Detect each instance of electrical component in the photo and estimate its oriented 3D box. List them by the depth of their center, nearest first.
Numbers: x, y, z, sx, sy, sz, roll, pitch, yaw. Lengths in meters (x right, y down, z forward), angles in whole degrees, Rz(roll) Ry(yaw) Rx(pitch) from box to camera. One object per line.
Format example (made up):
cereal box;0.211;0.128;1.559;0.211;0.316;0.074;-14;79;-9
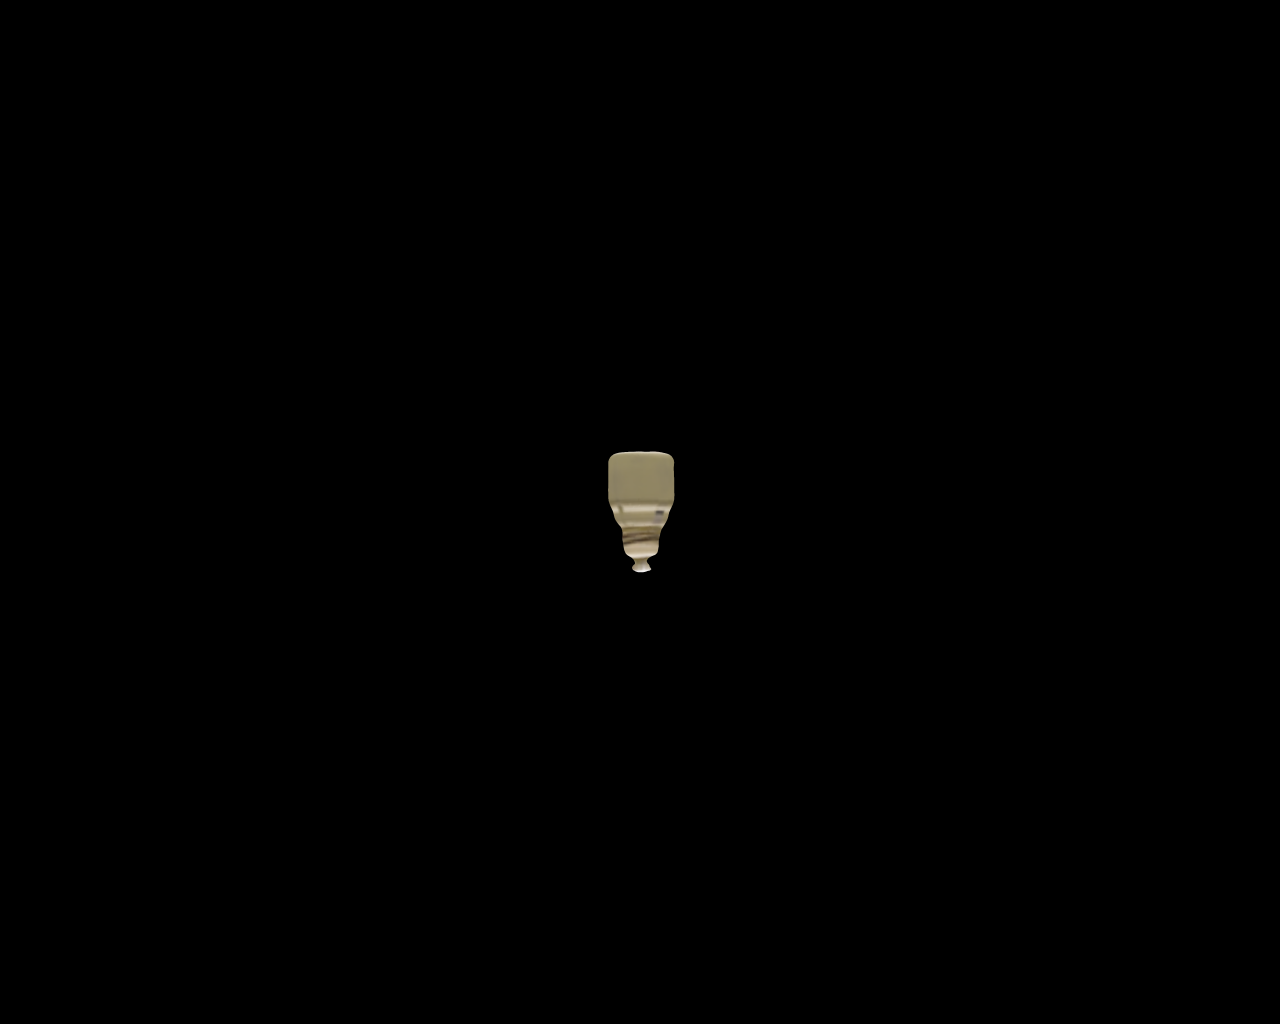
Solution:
electrical component;0.001;-0.003;0.650;0.040;0.078;0.040;0;-2;0
